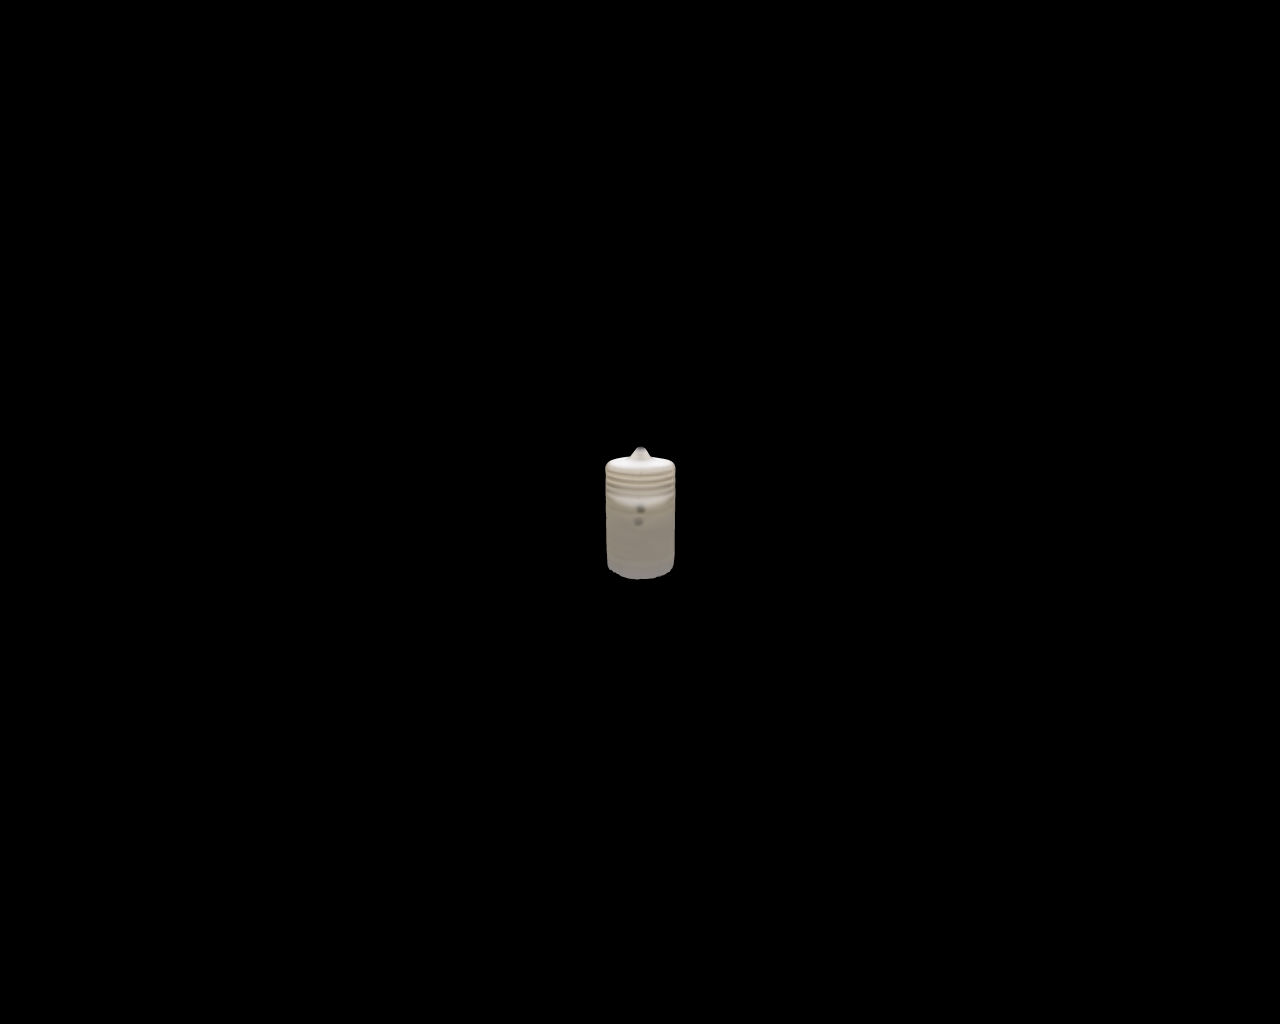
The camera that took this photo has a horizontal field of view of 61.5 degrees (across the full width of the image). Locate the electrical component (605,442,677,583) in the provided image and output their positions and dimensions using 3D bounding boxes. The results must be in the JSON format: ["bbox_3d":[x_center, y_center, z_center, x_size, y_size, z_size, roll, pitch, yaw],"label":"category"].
[{"bbox_3d":[0.001,-0.003,0.650,0.043,0.080,0.043,0,21,0],"label":"electrical component"}]
